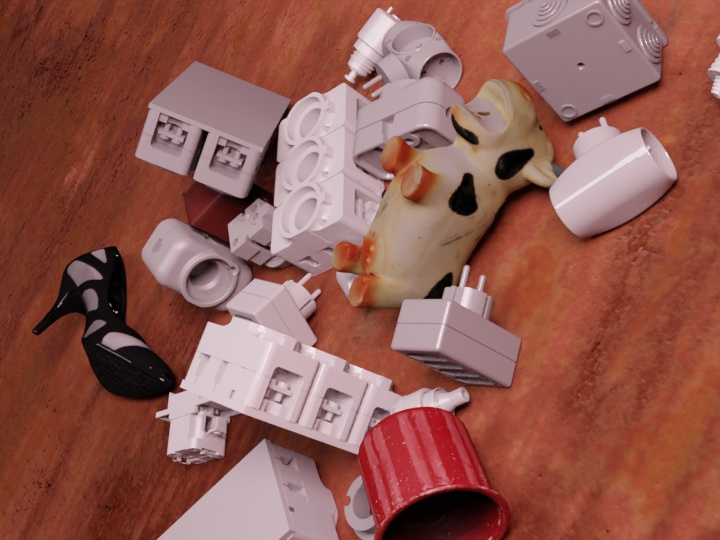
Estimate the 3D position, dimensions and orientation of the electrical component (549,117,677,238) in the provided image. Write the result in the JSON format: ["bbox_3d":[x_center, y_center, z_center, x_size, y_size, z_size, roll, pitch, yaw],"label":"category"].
[{"bbox_3d":[0.174,-0.074,0.760,0.077,0.043,0.079,-35,46,30],"label":"electrical component"}]

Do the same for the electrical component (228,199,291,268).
[{"bbox_3d":[-0.088,-0.031,1.015,0.066,0.055,0.048,-37,45,27],"label":"electrical component"}]

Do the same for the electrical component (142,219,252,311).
[{"bbox_3d":[-0.155,-0.002,1.040,0.053,0.095,0.059,-56,39,8],"label":"electrical component"}]

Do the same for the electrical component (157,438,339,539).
[{"bbox_3d":[-0.092,0.221,0.861,0.150,0.062,0.089,-44,41,21],"label":"electrical component"}]

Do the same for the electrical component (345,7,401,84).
[{"bbox_3d":[0.014,-0.212,1.024,0.078,0.040,0.040,-51,39,13],"label":"electrical component"}]

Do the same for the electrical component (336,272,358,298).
[{"bbox_3d":[0.000,0.000,0.909,0.043,0.043,0.062,-51,38,14],"label":"electrical component"}]

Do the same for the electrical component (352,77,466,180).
[{"bbox_3d":[0.043,-0.124,0.927,0.095,0.054,0.059,-18,55,41],"label":"electrical component"}]

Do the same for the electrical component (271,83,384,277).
[{"bbox_3d":[-0.031,-0.084,0.978,0.089,0.062,0.150,-25,51,37],"label":"electrical component"}]

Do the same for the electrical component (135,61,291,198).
[{"bbox_3d":[-0.137,-0.134,1.029,0.186,0.105,0.060,-79,11,-68],"label":"electrical component"}]

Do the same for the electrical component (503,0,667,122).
[{"bbox_3d":[0.163,-0.163,0.784,0.100,0.100,0.048,-22,40,39],"label":"electrical component"}]

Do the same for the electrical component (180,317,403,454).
[{"bbox_3d":[-0.044,0.090,0.816,0.089,0.150,0.061,11,78,50],"label":"electrical component"}]

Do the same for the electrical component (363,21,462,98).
[{"bbox_3d":[0.039,-0.180,0.960,0.079,0.044,0.077,-33,41,-4],"label":"electrical component"}]

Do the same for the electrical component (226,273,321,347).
[{"bbox_3d":[-0.065,0.035,0.949,0.077,0.065,0.047,-44,32,-25],"label":"electrical component"}]

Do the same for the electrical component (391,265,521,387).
[{"bbox_3d":[0.074,0.035,0.772,0.047,0.083,0.075,-2,66,47],"label":"electrical component"}]

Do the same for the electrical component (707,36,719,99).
[{"bbox_3d":[0.260,-0.149,0.710,0.081,0.043,0.043,-56,39,7],"label":"electrical component"}]

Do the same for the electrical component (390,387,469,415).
[{"bbox_3d":[0.053,0.103,0.794,0.061,0.035,0.035,-29,48,31],"label":"electrical component"}]

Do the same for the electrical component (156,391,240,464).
[{"bbox_3d":[-0.148,0.143,0.988,0.081,0.042,0.063,-21,55,40],"label":"electrical component"}]
